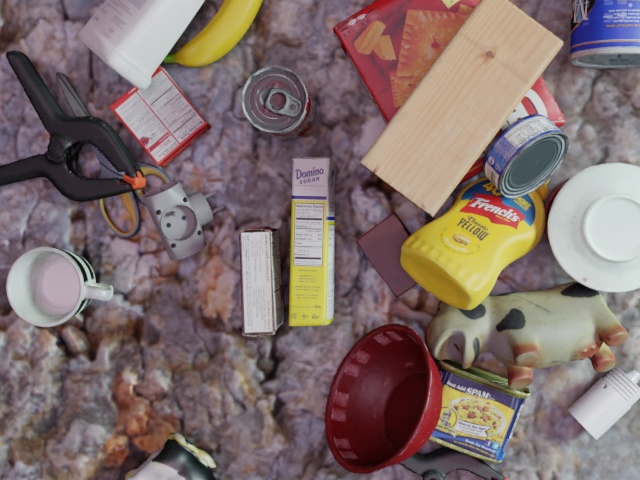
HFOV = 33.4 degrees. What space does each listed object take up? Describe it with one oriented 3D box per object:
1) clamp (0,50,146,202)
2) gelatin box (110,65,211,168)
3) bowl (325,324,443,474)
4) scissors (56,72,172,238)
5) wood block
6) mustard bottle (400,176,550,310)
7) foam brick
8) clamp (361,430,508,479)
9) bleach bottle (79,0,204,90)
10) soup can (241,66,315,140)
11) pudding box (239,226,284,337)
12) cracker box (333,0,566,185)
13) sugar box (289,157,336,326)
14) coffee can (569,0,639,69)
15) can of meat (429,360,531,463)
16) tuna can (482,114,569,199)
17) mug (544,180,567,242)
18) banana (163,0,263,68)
[{"bbox_3d":[-0.293,-0.093,1.181,0.210,0.036,0.165,30,100,11],"label":"clamp"},{"bbox_3d":[-0.176,-0.136,1.184,0.073,0.030,0.089,-40,87,3],"label":"gelatin box"},{"bbox_3d":[0.077,0.172,1.120,0.055,0.162,0.162,26,94,-32],"label":"bowl"},{"bbox_3d":[-0.225,-0.104,1.196,0.096,0.016,0.202,-15,89,4],"label":"scissors"},{"bbox_3d":[0.137,-0.131,1.053,0.091,0.090,0.206,37,94,3],"label":"wood block"},{"bbox_3d":[0.178,-0.015,1.109,0.096,0.058,0.191,34,59,27],"label":"mustard bottle"},{"bbox_3d":[0.082,0.016,1.151,0.053,0.051,0.078,-35,87,6],"label":"foam brick"},{"bbox_3d":[0.115,0.274,1.156,0.171,0.039,0.120,7,89,8],"label":"clamp"},{"bbox_3d":[-0.149,-0.287,1.150,0.251,0.068,0.103,-50,49,3],"label":"bleach bottle"},{"bbox_3d":[-0.042,-0.143,1.134,0.068,0.102,0.068,0,91,5],"label":"soup can"},{"bbox_3d":[-0.063,0.043,1.145,0.039,0.090,0.113,-4,91,4],"label":"pudding box"},{"bbox_3d":[0.135,-0.174,1.132,0.164,0.072,0.214,-30,89,5],"label":"cracker box"},{"bbox_3d":[-0.008,0.001,1.138,0.048,0.093,0.176,-1,90,5],"label":"sugar box"},{"bbox_3d":[0.311,-0.253,1.099,0.103,0.103,0.140,1,91,5],"label":"coffee can"},{"bbox_3d":[0.162,0.182,1.143,0.102,0.057,0.084,20,95,6],"label":"can of meat"},{"bbox_3d":[0.206,-0.084,1.070,0.086,0.086,0.034,-40,59,5],"label":"tuna can"},{"bbox_3d":[0.292,-0.031,1.114,0.117,0.081,0.093,-42,87,4],"label":"mug"},{"bbox_3d":[-0.100,-0.262,1.171,0.069,0.037,0.198,36,94,3],"label":"banana"}]
